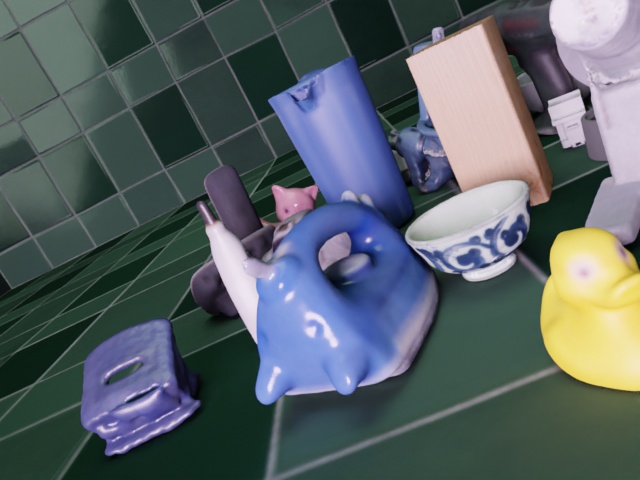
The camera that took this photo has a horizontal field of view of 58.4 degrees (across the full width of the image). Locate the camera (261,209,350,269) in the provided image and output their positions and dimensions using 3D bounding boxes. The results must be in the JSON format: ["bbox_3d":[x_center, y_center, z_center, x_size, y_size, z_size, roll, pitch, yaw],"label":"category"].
[{"bbox_3d":[0.007,0.003,0.713,0.143,0.101,0.137,-21,15,22],"label":"camera"}]

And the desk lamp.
[{"bbox_3d":[0.266,-0.133,0.490,0.117,0.214,0.204,-15,19,40],"label":"desk lamp"}]

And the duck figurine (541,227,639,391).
[{"bbox_3d":[0.167,0.031,0.349,0.077,0.086,0.104,-28,14,-2],"label":"duck figurine"}]

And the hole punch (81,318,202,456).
[{"bbox_3d":[-0.183,0.143,0.579,0.108,0.091,0.101,-27,14,1],"label":"hole punch"}]

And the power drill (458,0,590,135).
[{"bbox_3d":[0.322,-0.267,0.874,0.076,0.208,0.229,-33,15,-21],"label":"power drill"}]

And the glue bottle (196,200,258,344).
[{"bbox_3d":[-0.091,0.032,0.636,0.037,0.173,0.078,-27,14,1],"label":"glue bottle"}]

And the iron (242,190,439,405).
[{"bbox_3d":[0.025,0.026,0.513,0.118,0.141,0.259,-17,17,34],"label":"iron"}]

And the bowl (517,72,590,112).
[{"bbox_3d":[0.411,-0.266,0.984,0.167,0.075,0.167,-25,14,7],"label":"bowl"}]

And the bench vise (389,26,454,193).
[{"bbox_3d":[0.163,-0.180,0.834,0.206,0.220,0.122,-16,18,37],"label":"bench vise"}]

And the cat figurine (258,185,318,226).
[{"bbox_3d":[-0.052,-0.035,0.920,0.127,0.118,0.067,-19,16,29],"label":"cat figurine"}]

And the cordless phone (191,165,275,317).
[{"bbox_3d":[-0.134,0.001,0.801,0.148,0.185,0.094,-35,16,-29],"label":"cordless phone"}]

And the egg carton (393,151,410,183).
[{"bbox_3d":[0.145,-0.141,1.036,0.149,0.069,0.107,-10,22,50],"label":"egg carton"}]
